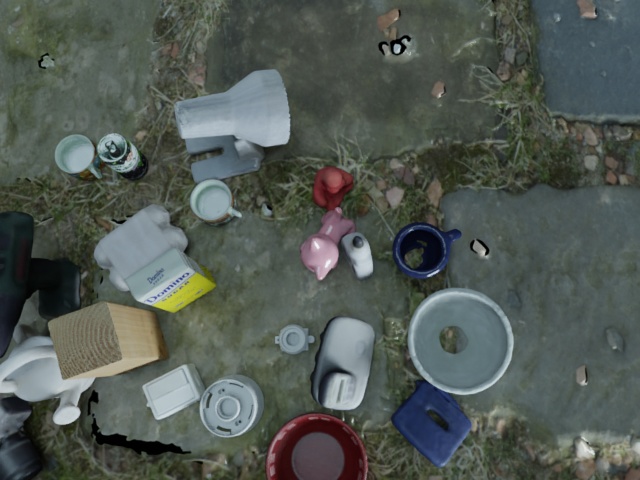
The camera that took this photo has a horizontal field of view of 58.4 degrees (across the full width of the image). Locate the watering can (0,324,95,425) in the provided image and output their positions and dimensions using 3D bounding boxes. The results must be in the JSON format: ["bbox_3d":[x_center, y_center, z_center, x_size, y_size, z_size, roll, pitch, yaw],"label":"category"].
[{"bbox_3d":[-0.432,0.206,0.900,0.172,0.194,0.101,30,82,8],"label":"watering can"}]

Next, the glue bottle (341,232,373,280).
[{"bbox_3d":[0.061,0.017,0.921,0.037,0.173,0.078,-23,79,-1],"label":"glue bottle"}]

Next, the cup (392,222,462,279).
[{"bbox_3d":[0.175,0.017,0.955,0.118,0.095,0.091,-26,79,-2],"label":"cup"}]

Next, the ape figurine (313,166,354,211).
[{"bbox_3d":[0.021,-0.097,0.986,0.078,0.092,0.076,-18,79,0],"label":"ape figurine"}]

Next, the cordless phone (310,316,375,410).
[{"bbox_3d":[0.034,0.191,0.884,0.094,0.185,0.148,9,80,5],"label":"cordless phone"}]

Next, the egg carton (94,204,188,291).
[{"bbox_3d":[-0.309,0.015,0.994,0.150,0.069,0.107,-39,80,-4],"label":"egg carton"}]

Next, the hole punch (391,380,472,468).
[{"bbox_3d":[0.176,0.286,0.907,0.108,0.091,0.101,42,84,10],"label":"hole punch"}]

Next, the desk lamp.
[{"bbox_3d":[-0.144,-0.184,0.949,0.203,0.213,0.118,-15,79,0],"label":"desk lamp"}]

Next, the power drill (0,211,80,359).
[{"bbox_3d":[-0.468,0.077,0.919,0.075,0.208,0.230,-6,79,2],"label":"power drill"}]

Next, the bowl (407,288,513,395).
[{"bbox_3d":[0.223,0.164,0.935,0.167,0.075,0.167,-1,79,3],"label":"bowl"}]

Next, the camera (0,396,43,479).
[{"bbox_3d":[-0.531,0.346,0.927,0.143,0.101,0.136,-39,80,-4],"label":"camera"}]

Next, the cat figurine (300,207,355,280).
[{"bbox_3d":[0.009,0.003,0.955,0.067,0.118,0.128,25,82,8],"label":"cat figurine"}]
